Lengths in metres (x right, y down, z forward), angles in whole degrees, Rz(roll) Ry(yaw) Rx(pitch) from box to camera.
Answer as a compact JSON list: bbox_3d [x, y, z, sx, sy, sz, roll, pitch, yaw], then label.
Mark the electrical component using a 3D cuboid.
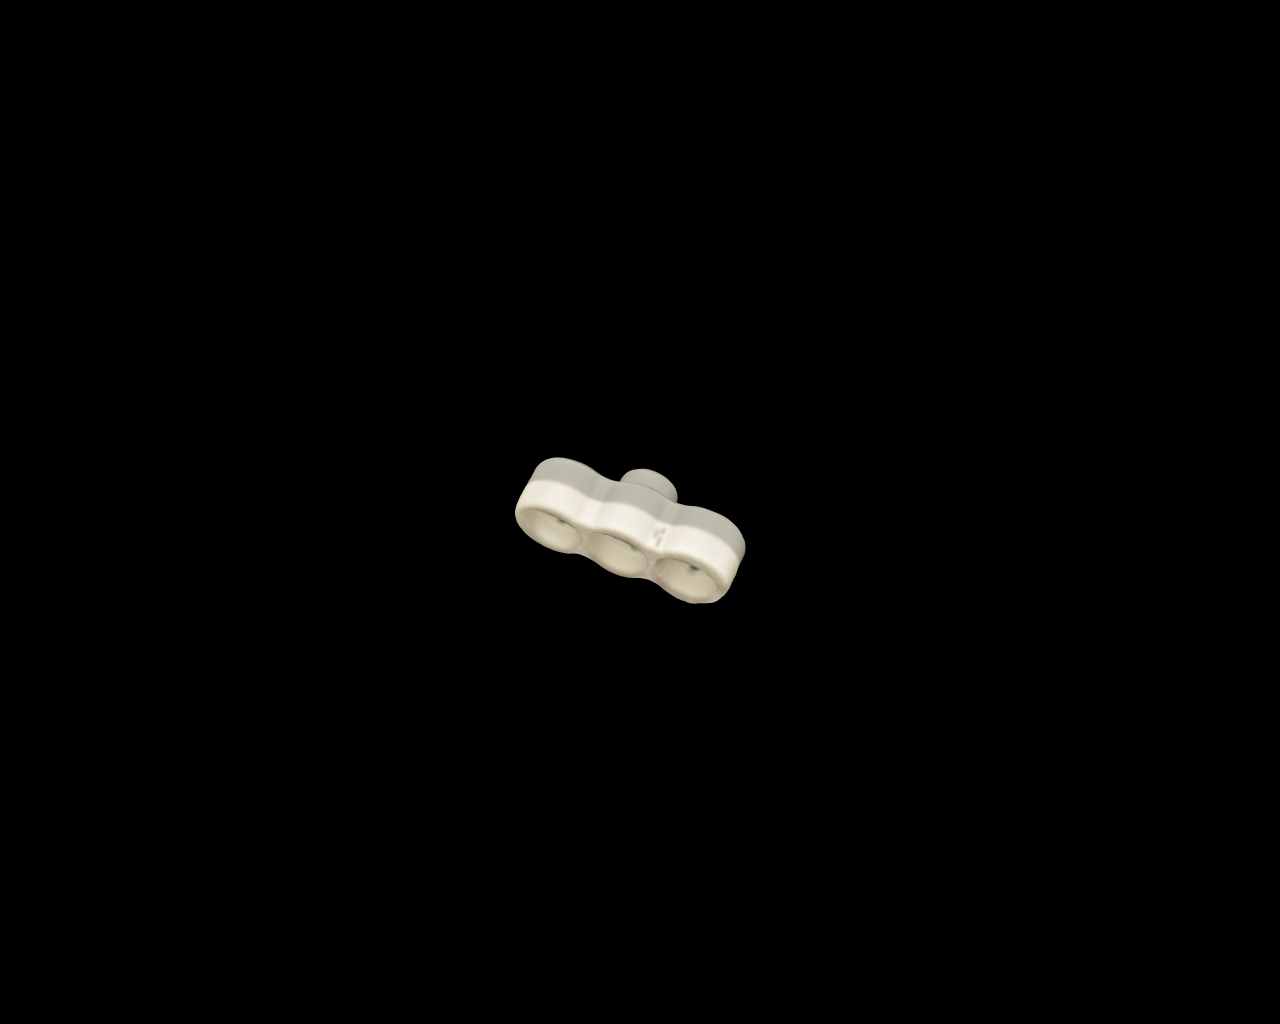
[{"bbox_3d":[0.001,-0.003,0.650,0.138,0.074,0.052,20,-31,13],"label":"electrical component"}]
